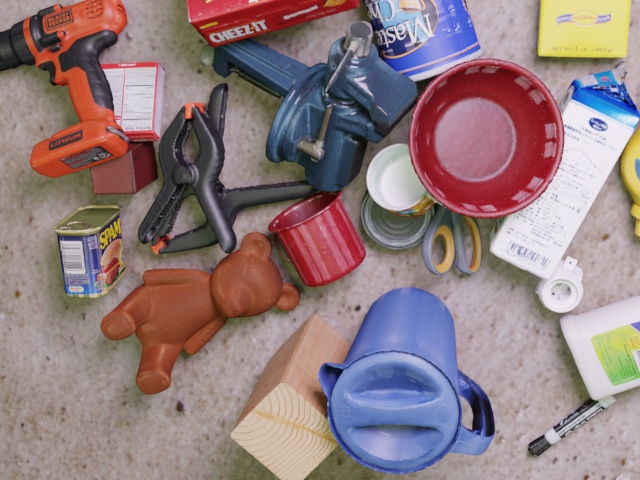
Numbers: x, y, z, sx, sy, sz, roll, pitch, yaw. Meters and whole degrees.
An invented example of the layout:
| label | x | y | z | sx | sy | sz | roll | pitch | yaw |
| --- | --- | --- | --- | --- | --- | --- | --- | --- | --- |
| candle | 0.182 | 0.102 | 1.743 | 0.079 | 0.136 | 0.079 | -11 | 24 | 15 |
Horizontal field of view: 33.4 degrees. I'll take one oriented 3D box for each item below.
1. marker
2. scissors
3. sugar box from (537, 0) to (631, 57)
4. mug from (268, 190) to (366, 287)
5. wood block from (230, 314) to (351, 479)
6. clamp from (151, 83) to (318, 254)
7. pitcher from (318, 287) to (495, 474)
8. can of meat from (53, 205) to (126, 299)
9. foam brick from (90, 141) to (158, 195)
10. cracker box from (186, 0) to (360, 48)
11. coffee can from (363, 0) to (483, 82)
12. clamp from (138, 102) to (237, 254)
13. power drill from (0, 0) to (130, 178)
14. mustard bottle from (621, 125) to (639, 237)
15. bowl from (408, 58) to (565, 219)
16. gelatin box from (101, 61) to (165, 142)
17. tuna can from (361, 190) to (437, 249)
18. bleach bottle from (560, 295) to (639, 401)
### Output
| label | x | y | z | sx | sy | sz | roll | pitch | yaw |
| --- | --- | --- | --- | --- | --- | --- | --- | --- | --- |
| marker | 0.294 | 0.216 | 1.255 | 0.121 | 0.020 | 0.020 | -41 | 96 | 18 |
| scissors | 0.133 | -0.049 | 1.177 | 0.016 | 0.096 | 0.202 | 0 | 113 | 50 |
| sugar box | 0.275 | -0.279 | 1.098 | 0.093 | 0.048 | 0.176 | 2 | 108 | 9 |
| mug | -0.008 | 0.001 | 1.213 | 0.117 | 0.093 | 0.081 | -12 | 112 | 44 |
| wood block | -0.018 | 0.173 | 1.196 | 0.091 | 0.206 | 0.090 | 42 | 108 | -4 |
| clamp | -0.126 | -0.066 | 1.232 | 0.210 | 0.036 | 0.164 | -36 | 92 | 17 |
| pitcher | 0.098 | 0.142 | 1.148 | 0.145 | 0.242 | 0.149 | -20 | 102 | 14 |
| can of meat | -0.266 | 0.013 | 1.246 | 0.057 | 0.102 | 0.084 | 0 | 108 | 10 |
| foam brick | -0.224 | -0.086 | 1.222 | 0.051 | 0.078 | 0.053 | -1 | 105 | 11 |
| cracker box | -0.058 | -0.319 | 1.080 | 0.164 | 0.072 | 0.214 | -13 | 72 | 13 |
| coffee can | 0.100 | -0.243 | 1.108 | 0.103 | 0.102 | 0.140 | -17 | 103 | 14 |
| clamp | -0.155 | -0.067 | 1.201 | 0.120 | 0.039 | 0.171 | -3 | 91 | 14 |
| power drill | -0.291 | -0.168 | 1.180 | 0.185 | 0.057 | 0.187 | -17 | 73 | 15 |
| mustard bottle | 0.373 | -0.092 | 1.130 | 0.096 | 0.058 | 0.192 | 14 | 108 | 0 |
| bowl | 0.165 | -0.104 | 1.097 | 0.162 | 0.055 | 0.162 | 0 | 95 | -6 |
| gelatin box | -0.216 | -0.155 | 1.206 | 0.073 | 0.030 | 0.089 | -1 | 76 | 10 |
| tuna can | 0.089 | -0.033 | 1.207 | 0.086 | 0.033 | 0.086 | 3 | 107 | 8 |
| bleach bottle | 0.401 | 0.089 | 1.178 | 0.251 | 0.068 | 0.102 | -23 | 101 | 13 |
